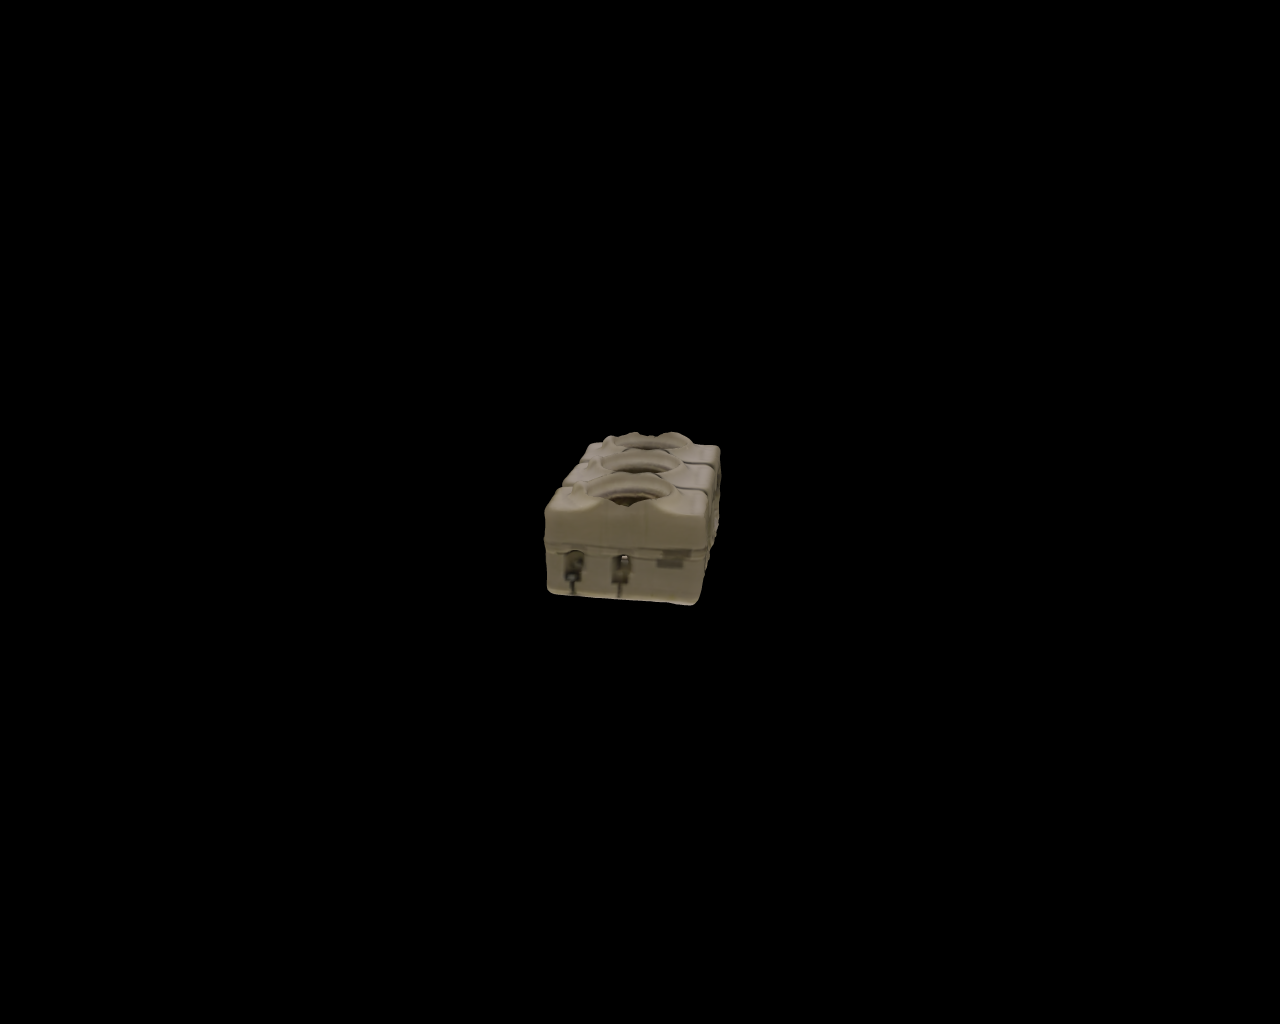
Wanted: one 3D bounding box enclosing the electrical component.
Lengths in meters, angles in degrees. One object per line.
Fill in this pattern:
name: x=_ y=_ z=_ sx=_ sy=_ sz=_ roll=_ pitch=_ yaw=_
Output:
electrical component: x=0.001 y=-0.003 z=0.650 sx=0.089 sy=0.061 sz=0.150 roll=2 pitch=18 yaw=7
